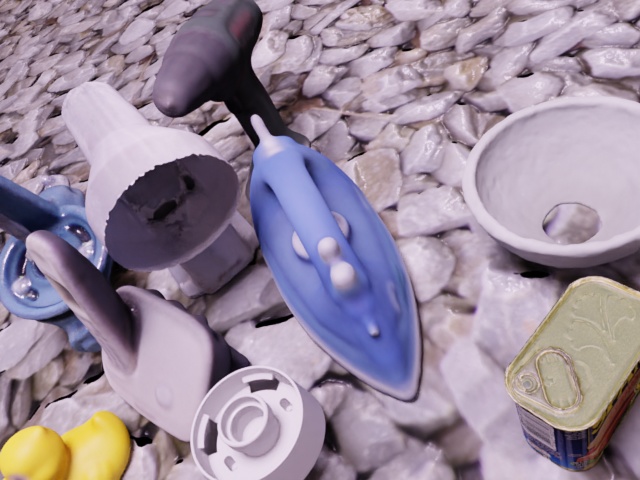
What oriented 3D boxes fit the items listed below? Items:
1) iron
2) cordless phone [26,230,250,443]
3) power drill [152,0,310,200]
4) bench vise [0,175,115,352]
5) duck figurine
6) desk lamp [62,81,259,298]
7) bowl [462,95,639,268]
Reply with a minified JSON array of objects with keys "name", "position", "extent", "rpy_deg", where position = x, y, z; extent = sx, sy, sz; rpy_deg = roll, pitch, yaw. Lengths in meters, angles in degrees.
[{"name":"iron","position":[0.004,0.002,0.481],"extent":[0.118,0.142,0.257],"rpy_deg":[-30,46,-1]},{"name":"cordless phone","position":[-0.154,0.073,0.464],"extent":[0.147,0.185,0.094],"rpy_deg":[16,60,35]},{"name":"power drill","position":[-0.083,-0.142,0.598],"extent":[0.075,0.209,0.229],"rpy_deg":[-11,48,17]},{"name":"bench vise","position":[-0.289,-0.008,0.572],"extent":[0.121,0.220,0.206],"rpy_deg":[-41,47,-11]},{"name":"duck figurine","position":[-0.216,0.180,0.471],"extent":[0.077,0.086,0.105],"rpy_deg":[27,67,39]},{"name":"desk lamp","position":[-0.146,-0.038,0.535],"extent":[0.118,0.214,0.202],"rpy_deg":[-39,46,-9]},{"name":"bowl","position":[0.205,-0.037,0.466],"extent":[0.167,0.075,0.167],"rpy_deg":[-13,48,15]}]
